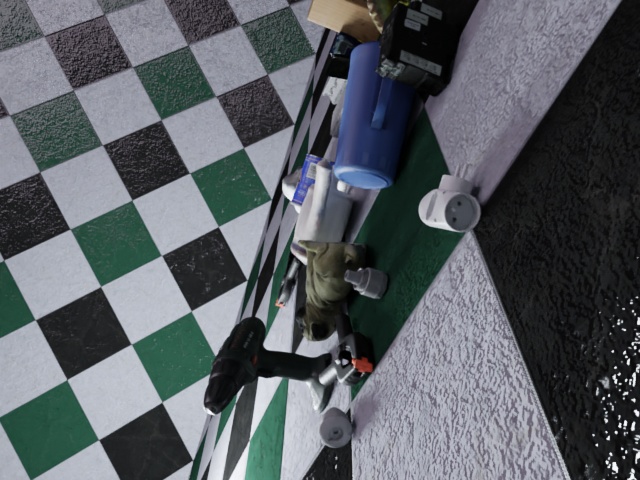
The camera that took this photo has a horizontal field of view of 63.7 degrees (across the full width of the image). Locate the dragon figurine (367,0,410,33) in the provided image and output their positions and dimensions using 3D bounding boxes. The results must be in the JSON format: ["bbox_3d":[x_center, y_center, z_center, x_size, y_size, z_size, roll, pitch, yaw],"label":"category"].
[{"bbox_3d":[0.107,-0.568,1.139,0.120,0.242,0.419,136,152,-59],"label":"dragon figurine"}]

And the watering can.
[{"bbox_3d":[0.003,-0.054,1.066,0.347,0.104,0.224,3,-76,-81],"label":"watering can"}]

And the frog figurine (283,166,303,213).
[{"bbox_3d":[-0.054,-0.125,1.535,0.135,0.122,0.162,53,-144,-62],"label":"frog figurine"}]
